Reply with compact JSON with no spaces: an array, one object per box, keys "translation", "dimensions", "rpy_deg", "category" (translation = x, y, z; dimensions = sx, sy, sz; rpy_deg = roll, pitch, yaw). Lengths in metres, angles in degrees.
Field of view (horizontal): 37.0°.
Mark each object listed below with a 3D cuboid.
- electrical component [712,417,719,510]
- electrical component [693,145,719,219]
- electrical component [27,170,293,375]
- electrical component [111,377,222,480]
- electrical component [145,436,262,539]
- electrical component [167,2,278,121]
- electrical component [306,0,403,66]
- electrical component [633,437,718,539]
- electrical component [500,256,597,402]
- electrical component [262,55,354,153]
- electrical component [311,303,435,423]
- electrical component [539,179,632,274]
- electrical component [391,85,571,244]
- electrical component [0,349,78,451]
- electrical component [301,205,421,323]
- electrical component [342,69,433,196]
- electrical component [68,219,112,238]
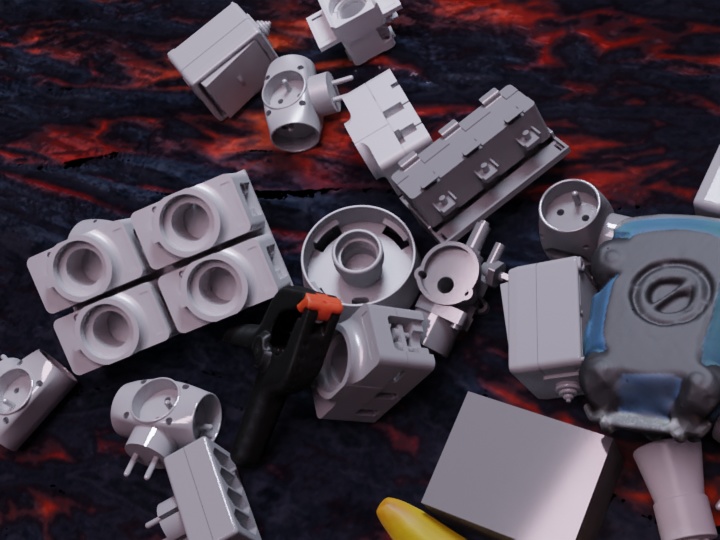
[{"translation":[0.256,0.125,0.675],"dimensions":[0.077,0.043,0.079],"rpy_deg":[36,88,34],"category":"electrical component"},{"translation":[0.263,-0.048,0.734],"dimensions":[0.061,0.096,0.061],"rpy_deg":[20,72,30],"category":"electrical component"},{"translation":[-0.164,0.003,0.877],"dimensions":[0.186,0.060,0.105],"rpy_deg":[-22,93,11],"category":"electrical component"},{"translation":[-0.159,0.128,0.842],"dimensions":[0.077,0.044,0.079],"rpy_deg":[4,51,24],"category":"electrical component"},{"translation":[-0.126,0.182,0.802],"dimensions":[0.076,0.047,0.083],"rpy_deg":[-30,56,5],"category":"electrical component"},{"translation":[-0.116,-0.194,0.993],"dimensions":[0.096,0.061,0.061],"rpy_deg":[-39,56,-1],"category":"electrical component"},{"translation":[-0.001,-0.220,0.958],"dimensions":[0.081,0.063,0.042],"rpy_deg":[-26,55,7],"category":"electrical component"},{"translation":[0.204,0.144,0.689],"dimensions":[0.044,0.044,0.065],"rpy_deg":[-15,63,15],"category":"electrical component"},{"translation":[0.136,0.048,0.754],"dimensions":[0.061,0.062,0.096],"rpy_deg":[-11,59,27],"category":"electrical component"},{"translation":[-0.042,-0.152,0.950],"dimensions":[0.079,0.044,0.077],"rpy_deg":[-14,59,16],"category":"electrical component"},{"translation":[0.003,0.068,0.778],"dimensions":[0.089,0.056,0.050],"rpy_deg":[-48,44,42],"category":"electrical component"},{"translation":[0.174,-0.024,0.770],"dimensions":[0.079,0.077,0.043],"rpy_deg":[16,70,29],"category":"electrical component"},{"translation":[0.091,-0.082,0.840],"dimensions":[0.121,0.063,0.078],"rpy_deg":[-38,40,0],"category":"electrical component"},{"translation":[-0.293,0.101,0.918],"dimensions":[0.079,0.044,0.077],"rpy_deg":[36,81,34],"category":"electrical component"},{"translation":[0.000,0.000,0.853],"dimensions":[0.099,0.064,0.099],"rpy_deg":[-3,62,6],"category":"electrical component"},{"translation":[0.024,-0.113,0.897],"dimensions":[0.056,0.050,0.089],"rpy_deg":[-30,56,5],"category":"electrical component"},{"translation":[-0.224,0.000,0.944],"dimensions":[0.077,0.043,0.079],"rpy_deg":[15,70,29],"category":"electrical component"}]
